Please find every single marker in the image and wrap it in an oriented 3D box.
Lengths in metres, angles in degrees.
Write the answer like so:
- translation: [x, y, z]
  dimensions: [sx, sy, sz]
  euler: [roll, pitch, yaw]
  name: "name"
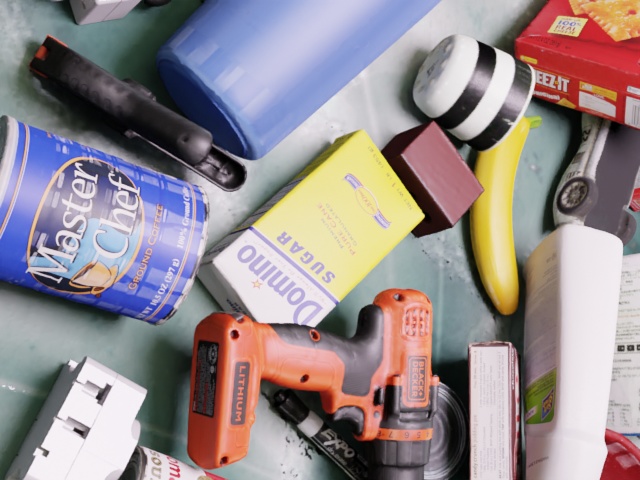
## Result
- translation: [0.009, 0.157, 0.822]
  dimensions: [0.121, 0.020, 0.020]
  euler: [45, 61, -16]
  name: "marker"

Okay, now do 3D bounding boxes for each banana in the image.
- translation: [0.162, -0.036, 0.942]
  dimensions: [0.069, 0.037, 0.197]
  euler: [21, 70, -24]
  name: "banana"

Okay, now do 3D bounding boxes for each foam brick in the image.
- translation: [0.088, -0.051, 0.891]
  dimensions: [0.051, 0.053, 0.078]
  euler: [-45, 103, -29]
  name: "foam brick"

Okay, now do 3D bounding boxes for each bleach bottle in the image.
- translation: [0.199, 0.117, 0.869]
  dimensions: [0.068, 0.103, 0.250]
  euler: [15, 60, -5]
  name: "bleach bottle"

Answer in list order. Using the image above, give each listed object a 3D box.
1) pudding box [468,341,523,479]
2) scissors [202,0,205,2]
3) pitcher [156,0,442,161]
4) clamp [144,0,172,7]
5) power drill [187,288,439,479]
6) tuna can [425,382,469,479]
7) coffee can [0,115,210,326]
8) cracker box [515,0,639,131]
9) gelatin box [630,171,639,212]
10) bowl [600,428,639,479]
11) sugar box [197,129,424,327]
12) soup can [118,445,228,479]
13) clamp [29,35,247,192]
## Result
- translation: [0.143, 0.143, 0.866]
  dimensions: [0.039, 0.090, 0.113]
  euler: [-4, 77, 14]
  name: "pudding box"
- translation: [-0.110, -0.214, 0.826]
  dimensions: [0.201, 0.016, 0.096]
  euler: [8, 76, -29]
  name: "scissors"
- translation: [-0.001, -0.171, 0.805]
  dimensions: [0.242, 0.145, 0.149]
  euler: [-45, 113, -13]
  name: "pitcher"
- translation: [-0.074, -0.291, 0.785]
  dimensions: [0.210, 0.036, 0.164]
  euler: [-29, 97, 1]
  name: "clamp"
- translation: [0.000, 0.123, 0.763]
  dimensions: [0.187, 0.057, 0.184]
  euler: [5, 84, -31]
  name: "power drill"
- translation: [0.078, 0.154, 0.856]
  dimensions: [0.086, 0.034, 0.086]
  euler: [6, 78, -30]
  name: "tuna can"
- translation: [-0.158, -0.010, 0.706]
  dimensions: [0.140, 0.103, 0.103]
  euler: [20, 71, -27]
  name: "coffee can"
- translation: [0.302, -0.201, 0.984]
  dimensions: [0.213, 0.164, 0.072]
  euler: [-49, 147, -28]
  name: "cracker box"
- translation: [0.339, -0.074, 1.034]
  dimensions: [0.030, 0.073, 0.089]
  euler: [38, 63, -28]
  name: "gelatin box"
- translation: [0.221, 0.242, 0.911]
  dimensions: [0.161, 0.055, 0.162]
  euler: [6, 77, -30]
  name: "bowl"
- translation: [-0.005, 0.001, 0.829]
  dimensions: [0.176, 0.048, 0.093]
  euler: [-45, 104, -31]
  name: "sugar box"
- translation: [-0.093, 0.187, 0.725]
  dimensions: [0.102, 0.069, 0.068]
  euler: [27, 67, -24]
  name: "soup can"
- translation: [-0.128, -0.089, 0.728]
  dimensions: [0.171, 0.120, 0.039]
  euler: [30, 82, 2]
  name: "clamp"
